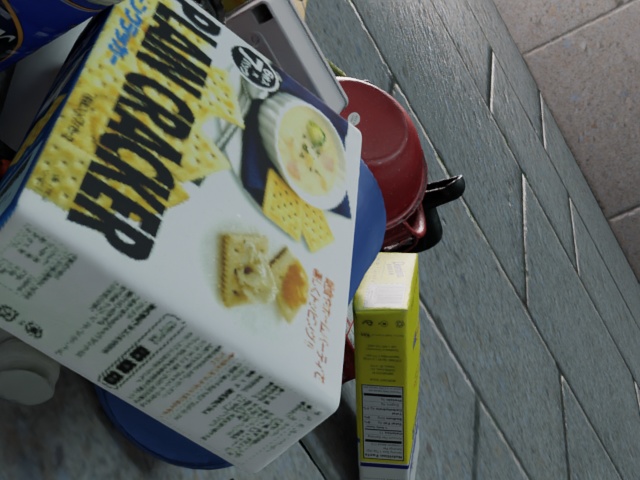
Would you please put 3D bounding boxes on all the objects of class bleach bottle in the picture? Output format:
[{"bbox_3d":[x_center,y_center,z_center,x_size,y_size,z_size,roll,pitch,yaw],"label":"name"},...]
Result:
[{"bbox_3d":[-0.134,-0.019,0.581,0.102,0.068,0.251,43,32,-37],"label":"bleach bottle"}]

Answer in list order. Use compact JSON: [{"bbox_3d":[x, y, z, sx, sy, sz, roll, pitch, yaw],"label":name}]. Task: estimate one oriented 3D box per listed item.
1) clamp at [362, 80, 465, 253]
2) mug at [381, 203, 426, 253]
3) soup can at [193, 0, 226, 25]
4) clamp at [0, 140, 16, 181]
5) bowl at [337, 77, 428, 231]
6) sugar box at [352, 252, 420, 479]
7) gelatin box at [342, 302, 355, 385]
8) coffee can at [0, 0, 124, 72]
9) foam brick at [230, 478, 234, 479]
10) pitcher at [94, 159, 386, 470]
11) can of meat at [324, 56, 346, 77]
[{"bbox_3d":[0.095,-0.044,1.078,0.165,0.036,0.210,49,-17,37],"label":"clamp"},{"bbox_3d":[0.047,-0.023,0.993,0.117,0.082,0.093,46,28,-41],"label":"mug"},{"bbox_3d":[-0.121,-0.141,0.688,0.068,0.102,0.068,50,26,-35],"label":"soup can"},{"bbox_3d":[-0.202,-0.045,0.447,0.171,0.039,0.120,1,69,-54],"label":"clamp"},{"bbox_3d":[0.023,-0.085,0.906,0.162,0.055,0.162,8,55,-12],"label":"bowl"},{"bbox_3d":[0.053,0.108,0.813,0.093,0.048,0.176,-69,156,-62],"label":"sugar box"},{"bbox_3d":[0.018,0.069,0.894,0.073,0.030,0.089,62,21,-13],"label":"gelatin box"},{"bbox_3d":[-0.171,-0.126,0.497,0.102,0.140,0.103,50,26,-35],"label":"coffee can"},{"bbox_3d":[-0.060,0.176,0.556,0.078,0.051,0.053,65,21,0],"label":"foam brick"},{"bbox_3d":[-0.044,0.039,0.664,0.149,0.145,0.242,48,28,-10],"label":"pitcher"},{"bbox_3d":[-0.007,-0.125,1.014,0.102,0.058,0.084,29,43,-58],"label":"can of meat"}]
